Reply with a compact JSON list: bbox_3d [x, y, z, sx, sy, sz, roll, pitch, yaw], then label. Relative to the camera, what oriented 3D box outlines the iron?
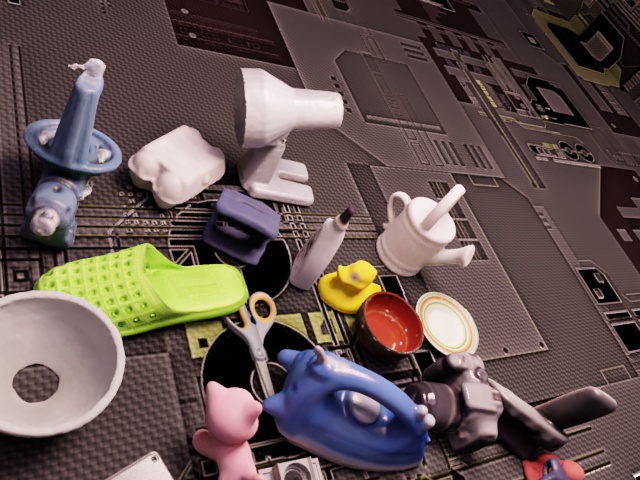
[{"bbox_3d":[0.063,0.222,0.757,0.259,0.141,0.118,28,44,-11],"label":"iron"}]

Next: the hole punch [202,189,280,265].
[{"bbox_3d":[-0.117,-0.034,0.888,0.109,0.091,0.101,26,44,-13],"label":"hole punch"}]

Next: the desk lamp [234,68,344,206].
[{"bbox_3d":[-0.067,-0.172,0.948,0.204,0.213,0.118,8,51,-29],"label":"desk lamp"}]

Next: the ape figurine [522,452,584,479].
[{"bbox_3d":[0.363,0.364,0.878,0.076,0.092,0.078,48,43,10],"label":"ape figurine"}]

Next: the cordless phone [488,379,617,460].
[{"bbox_3d":[0.347,0.252,0.893,0.148,0.184,0.094,33,43,-5],"label":"cordless phone"}]

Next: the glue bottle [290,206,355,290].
[{"bbox_3d":[0.008,0.003,0.881,0.037,0.173,0.078,24,45,-15],"label":"glue bottle"}]

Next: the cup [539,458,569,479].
[{"bbox_3d":[0.321,0.384,0.830,0.092,0.094,0.118,24,45,-15],"label":"cup"}]

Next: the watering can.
[{"bbox_3d":[0.197,-0.022,1.015,0.173,0.193,0.101,32,43,-7],"label":"watering can"}]

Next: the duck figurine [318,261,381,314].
[{"bbox_3d":[0.060,0.069,0.925,0.105,0.086,0.077,15,48,-24],"label":"duck figurine"}]

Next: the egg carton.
[{"bbox_3d":[-0.221,-0.115,0.901,0.107,0.069,0.150,40,43,1],"label":"egg carton"}]

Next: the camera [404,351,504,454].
[{"bbox_3d":[0.196,0.235,0.866,0.137,0.100,0.143,15,48,-24],"label":"camera"}]

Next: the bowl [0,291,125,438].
[{"bbox_3d":[-0.304,0.143,0.623,0.168,0.074,0.167,19,46,-20],"label":"bowl"}]

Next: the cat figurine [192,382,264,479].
[{"bbox_3d":[-0.097,0.229,0.660,0.067,0.117,0.127,-5,58,-37],"label":"cat figurine"}]

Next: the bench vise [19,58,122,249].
[{"bbox_3d":[-0.305,-0.104,0.724,0.122,0.219,0.207,2,54,-33],"label":"bench vise"}]
